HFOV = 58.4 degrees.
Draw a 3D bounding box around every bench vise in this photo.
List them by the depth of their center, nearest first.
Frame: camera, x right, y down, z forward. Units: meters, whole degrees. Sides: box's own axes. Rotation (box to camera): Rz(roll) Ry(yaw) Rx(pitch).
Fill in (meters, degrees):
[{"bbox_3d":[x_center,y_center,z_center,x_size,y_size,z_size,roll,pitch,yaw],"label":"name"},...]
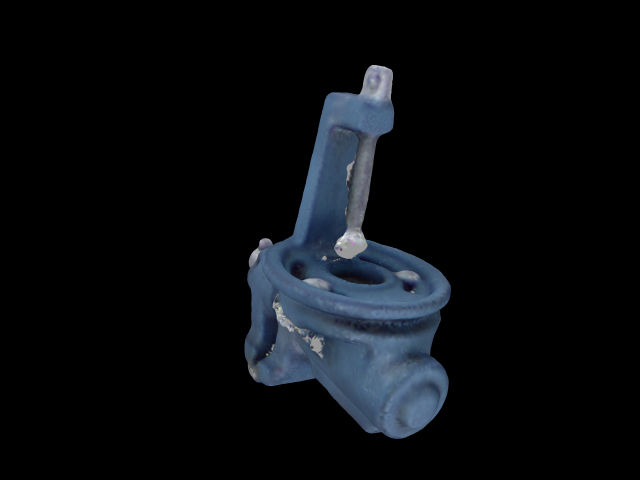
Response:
[{"bbox_3d":[-0.004,0.002,0.391,0.206,0.220,0.122,4,6,40],"label":"bench vise"}]
